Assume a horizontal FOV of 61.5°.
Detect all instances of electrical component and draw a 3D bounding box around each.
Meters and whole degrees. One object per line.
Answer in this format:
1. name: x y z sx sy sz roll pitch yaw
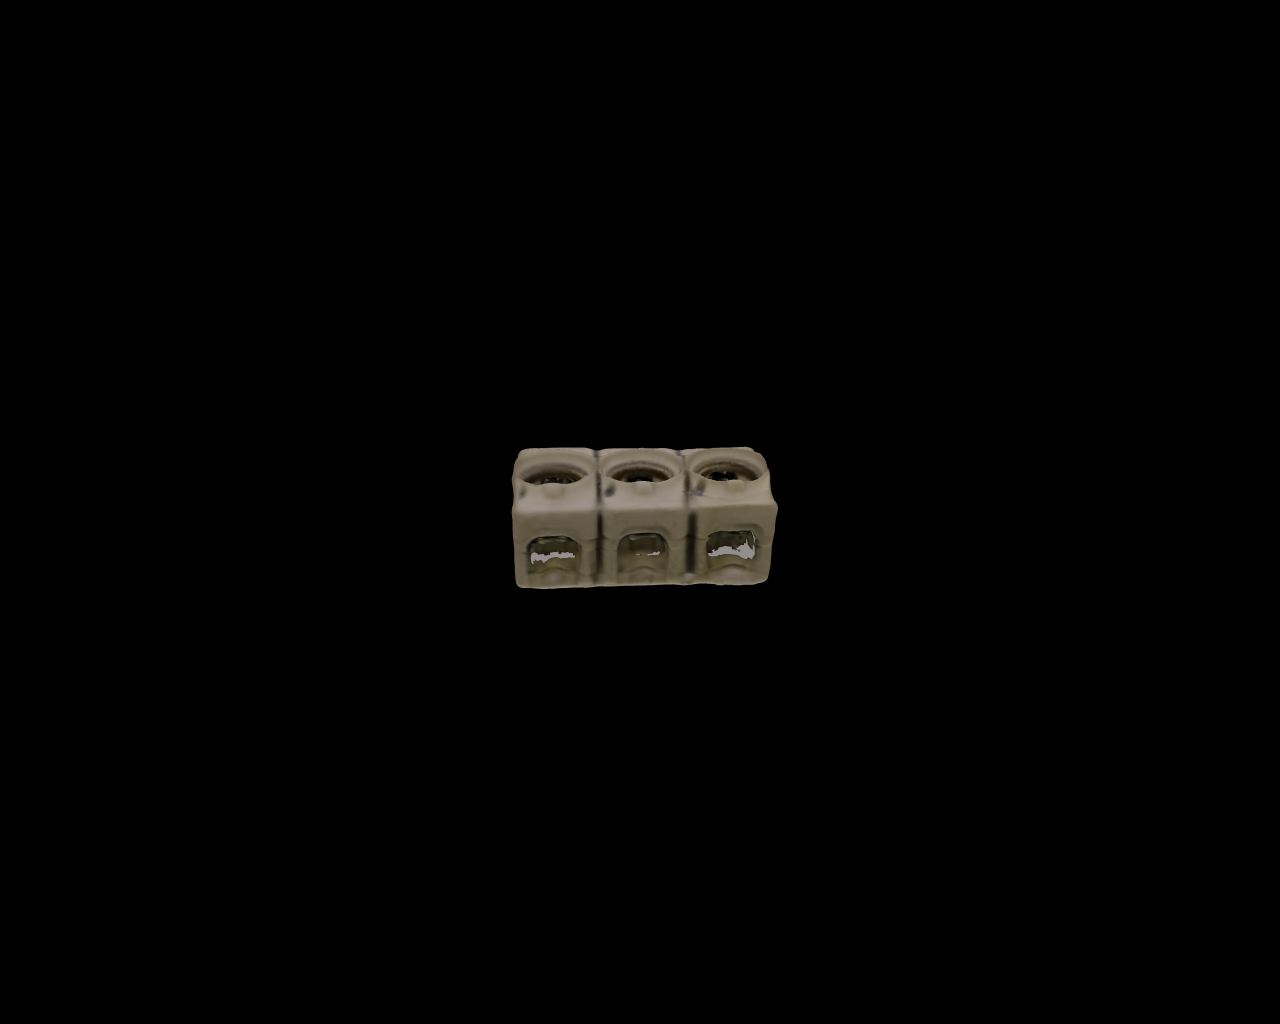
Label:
1. electrical component: 0.001 -0.003 0.650 0.150 0.061 0.090 -1 28 -2
